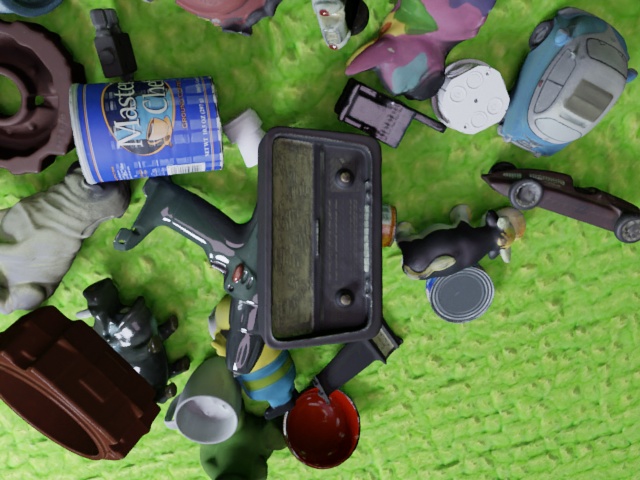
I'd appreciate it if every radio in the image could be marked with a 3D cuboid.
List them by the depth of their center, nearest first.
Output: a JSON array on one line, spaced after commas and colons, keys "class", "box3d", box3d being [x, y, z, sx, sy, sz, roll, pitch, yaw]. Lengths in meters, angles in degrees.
[{"class": "radio", "box3d": [-0.001, -0.002, 0.588, 0.131, 0.073, 0.229, 0, 91, -14]}]

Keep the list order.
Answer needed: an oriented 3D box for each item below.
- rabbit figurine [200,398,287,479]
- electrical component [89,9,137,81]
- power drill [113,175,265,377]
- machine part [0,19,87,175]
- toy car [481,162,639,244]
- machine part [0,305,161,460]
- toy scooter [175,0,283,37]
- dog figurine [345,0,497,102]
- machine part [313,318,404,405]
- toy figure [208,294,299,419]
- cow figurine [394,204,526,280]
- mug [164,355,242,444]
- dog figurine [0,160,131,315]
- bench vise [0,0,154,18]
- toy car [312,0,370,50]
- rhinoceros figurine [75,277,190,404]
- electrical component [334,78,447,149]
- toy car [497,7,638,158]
[{"class": "rabbit figurine", "box3d": [-0.131, 0.326, 0.746, 0.121, 0.170, 0.159, 37, 107, -15]}, {"class": "electrical component", "box3d": [-0.219, -0.198, 0.576, 0.021, 0.063, 0.093, -8, 114, 1]}, {"class": "power drill", "box3d": [-0.130, 0.021, 0.633, 0.207, 0.086, 0.232, 25, 86, 0]}, {"class": "machine part", "box3d": [-0.346, -0.160, 0.593, 0.179, 0.056, 0.179, -1, 111, -2]}, {"class": "toy car", "box3d": [0.293, -0.051, 0.643, 0.202, 0.089, 0.053, 18, 112, -8]}, {"class": "machine part", "box3d": [-0.319, 0.186, 0.676, 0.201, 0.087, 0.200, -18, 117, 44]}, {"class": "toy scooter", "box3d": [-0.054, -0.273, 0.546, 0.184, 0.075, 0.135, -38, 111, 9]}, {"class": "dog figurine", "box3d": [0.105, -0.253, 0.542, 0.219, 0.108, 0.191, -31, 111, 14]}, {"class": "machine part", "box3d": [0.048, 0.164, 0.741, 0.139, 0.039, 0.084, -43, 117, -8]}, {"class": "toy figure", "box3d": [-0.082, 0.149, 0.722, 0.089, 0.082, 0.180, -31, 104, -10]}, {"class": "cow figurine", "box3d": [0.177, 0.002, 0.657, 0.167, 0.098, 0.068, -16, 107, 5]}, {"class": "mug", "box3d": [-0.154, 0.214, 0.732, 0.110, 0.107, 0.080, -27, 111, 14]}, {"class": "dog figurine", "box3d": [-0.308, 0.001, 0.649, 0.191, 0.121, 0.172, -17, 147, -12]}, {"class": "bench vise", "box3d": [-0.252, -0.298, 0.491, 0.241, 0.129, 0.223, 27, 119, 6]}, {"class": "toy car", "box3d": [0.029, -0.278, 0.503, 0.056, 0.073, 0.201, 12, 81, 13]}, {"class": "rhinoceros figurine", "box3d": [-0.249, 0.135, 0.718, 0.112, 0.073, 0.190, -8, 118, 16]}, {"class": "electrical component", "box3d": [0.079, -0.137, 0.608, 0.119, 0.075, 0.047, 23, 109, -14]}, {"class": "toy car", "box3d": [0.271, -0.165, 0.586, 0.109, 0.103, 0.161, 26, 108, -11]}]
